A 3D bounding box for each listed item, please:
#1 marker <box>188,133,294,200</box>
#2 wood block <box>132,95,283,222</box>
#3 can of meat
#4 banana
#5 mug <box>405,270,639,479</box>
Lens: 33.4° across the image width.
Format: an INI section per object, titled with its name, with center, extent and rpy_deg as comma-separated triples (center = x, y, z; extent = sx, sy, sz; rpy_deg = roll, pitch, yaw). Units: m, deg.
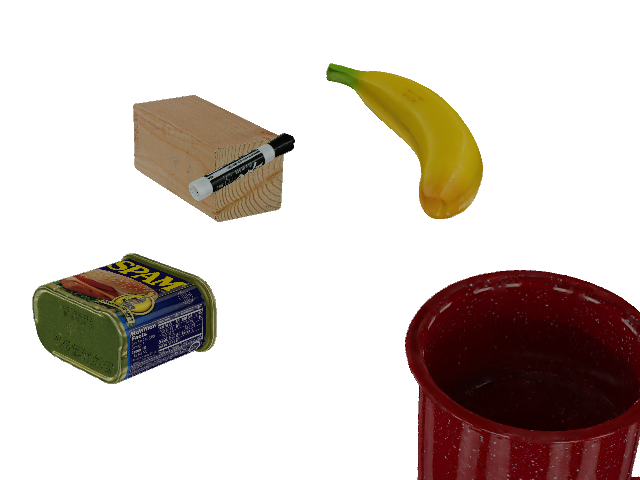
[marker]
center = -0.073, -0.072, 1.020
extent = 0.120, 0.020, 0.020
rpy_deg = -32, 17, -29
[wood block]
center = -0.138, -0.102, 1.277
extent = 0.090, 0.090, 0.206
rpy_deg = -13, 27, -33
[can of meat]
center = -0.138, 0.053, 0.744
extent = 0.102, 0.057, 0.083
rpy_deg = 17, 25, 37
[banana]
center = 0.063, -0.063, 0.673
extent = 0.069, 0.037, 0.198
rpy_deg = -6, 31, -16
[mug]
center = 0.090, 0.072, 0.404
extent = 0.117, 0.081, 0.093
rpy_deg = 5, 36, 11
